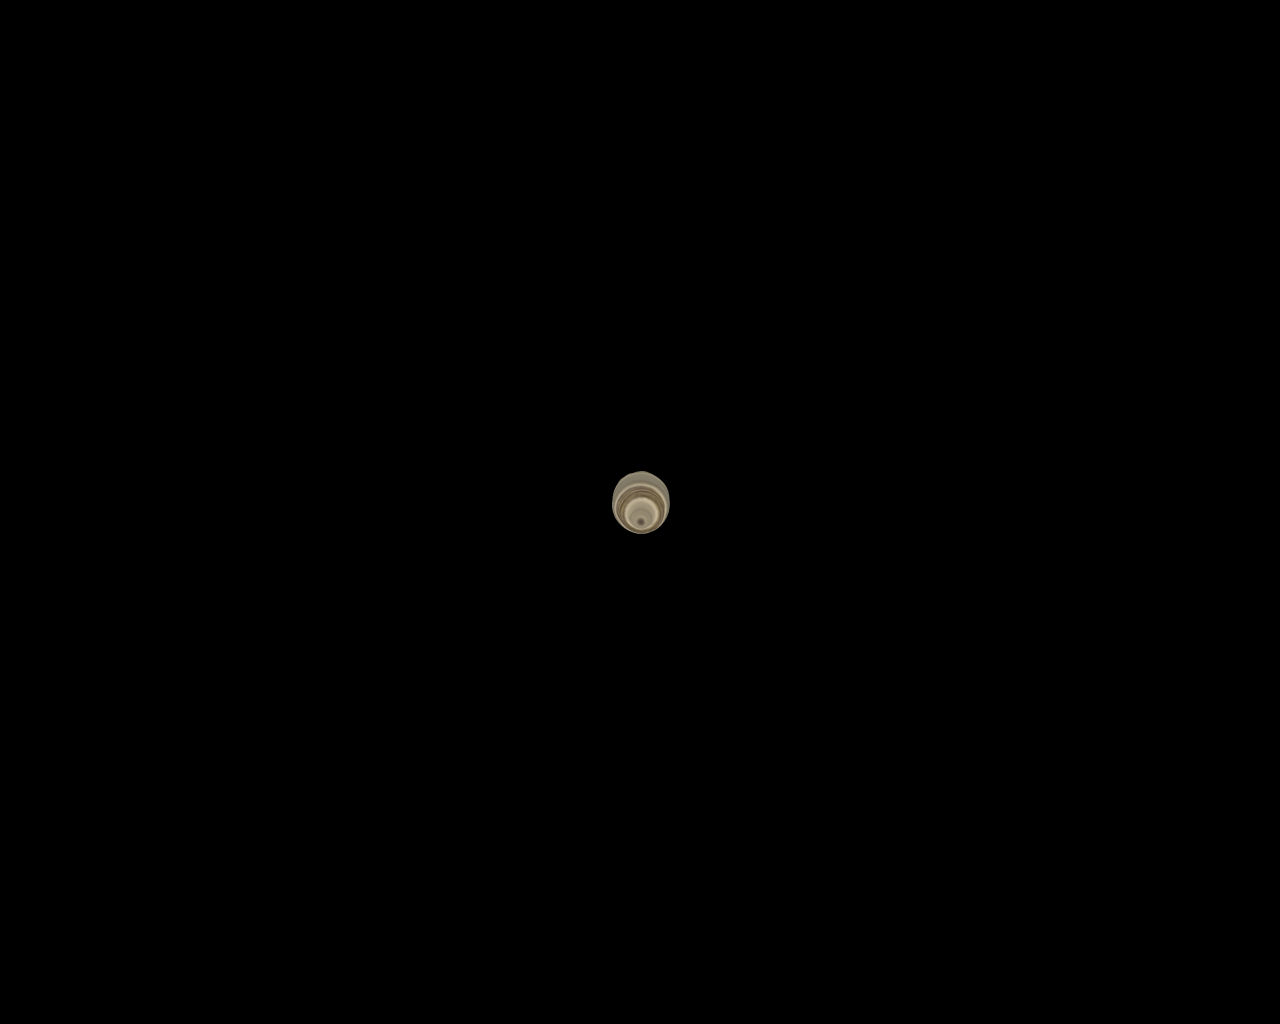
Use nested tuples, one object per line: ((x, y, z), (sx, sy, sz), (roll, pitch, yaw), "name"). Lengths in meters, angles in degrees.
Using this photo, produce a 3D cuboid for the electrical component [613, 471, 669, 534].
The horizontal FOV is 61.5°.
((0.001, -0.003, 0.650), (0.035, 0.035, 0.061), (0, 16, 0), "electrical component")
